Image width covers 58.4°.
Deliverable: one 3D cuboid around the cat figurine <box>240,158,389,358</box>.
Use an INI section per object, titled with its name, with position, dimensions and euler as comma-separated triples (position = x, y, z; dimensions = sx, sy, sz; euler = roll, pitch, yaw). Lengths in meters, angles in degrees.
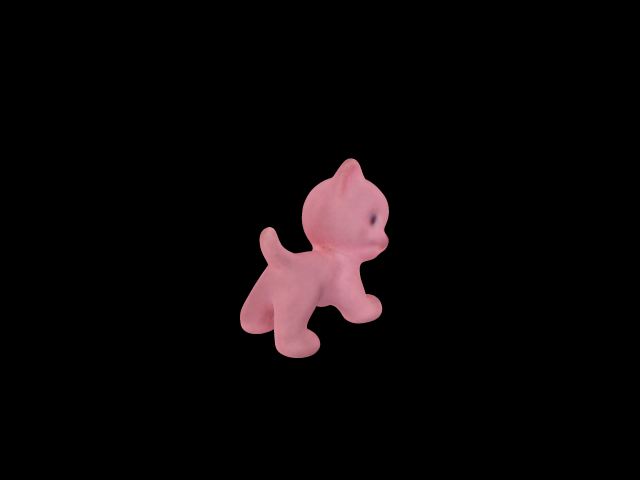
[cat figurine]
position = 0.004, 0.001, 0.400
dimensions = 0.067, 0.118, 0.128
euler = 17, 27, 38
